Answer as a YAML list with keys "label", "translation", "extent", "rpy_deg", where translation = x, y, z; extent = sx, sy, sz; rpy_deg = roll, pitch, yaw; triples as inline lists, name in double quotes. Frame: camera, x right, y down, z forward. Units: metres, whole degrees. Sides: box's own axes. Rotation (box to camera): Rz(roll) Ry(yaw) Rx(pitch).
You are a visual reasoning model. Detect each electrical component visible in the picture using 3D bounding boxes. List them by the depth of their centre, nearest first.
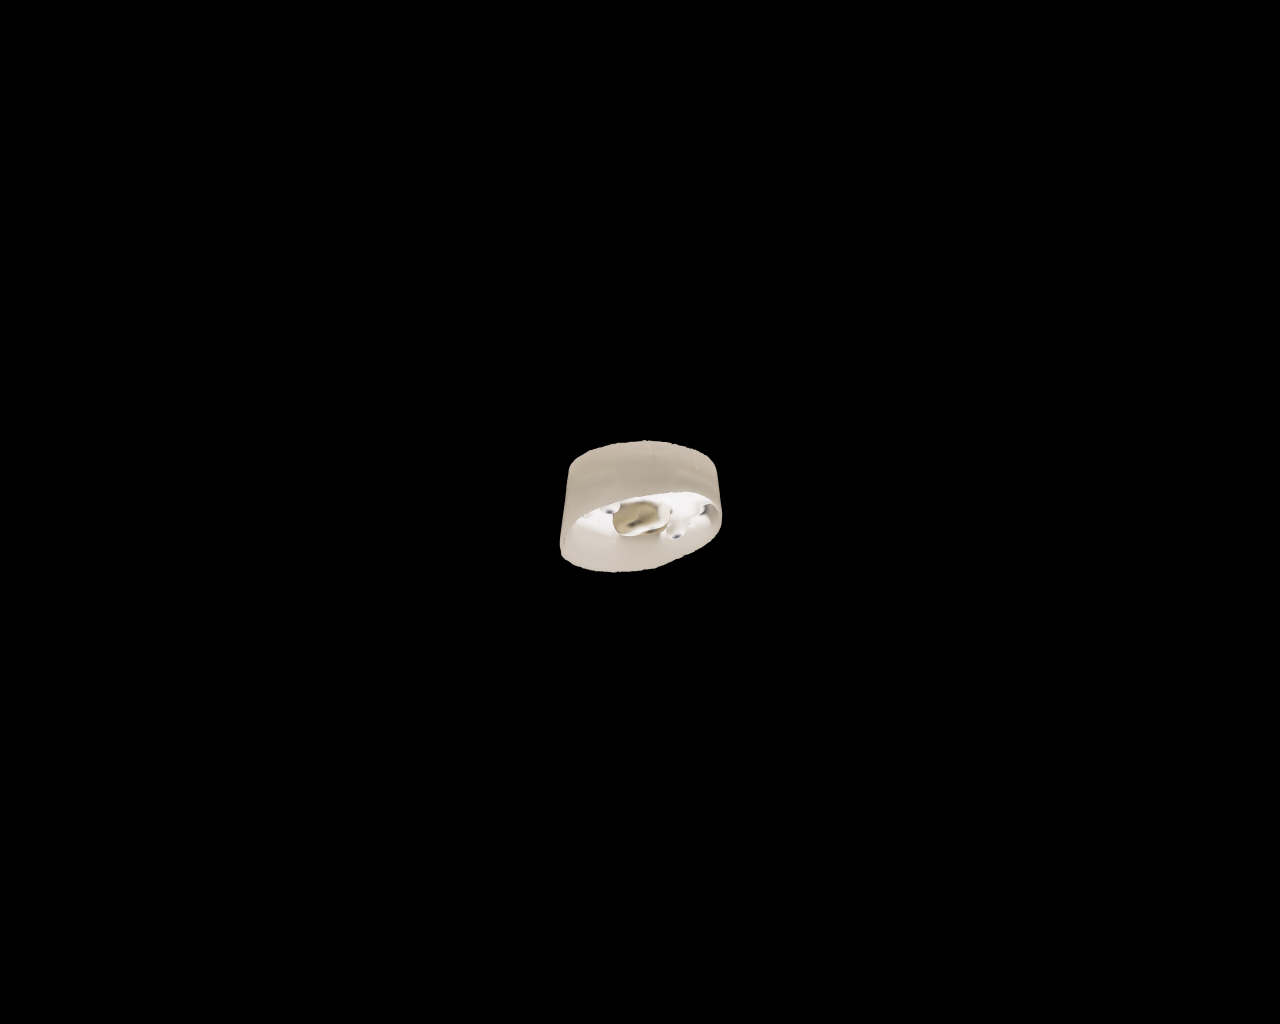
- label: "electrical component"
  translation: [0.001, -0.003, 0.650]
  extent: [0.099, 0.064, 0.099]
  rpy_deg: [0, -20, 0]
